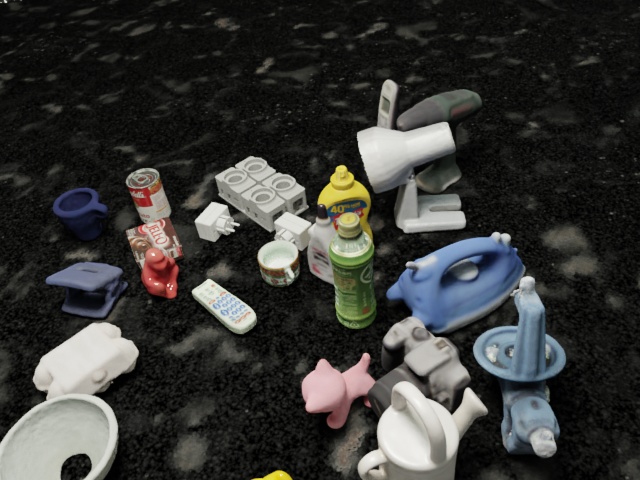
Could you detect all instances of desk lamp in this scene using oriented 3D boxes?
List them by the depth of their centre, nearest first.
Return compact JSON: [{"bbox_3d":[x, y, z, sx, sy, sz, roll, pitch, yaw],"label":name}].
[{"bbox_3d":[0.176,-0.124,1.094,0.203,0.214,0.118,-4,43,3],"label":"desk lamp"}]

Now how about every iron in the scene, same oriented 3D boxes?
[{"bbox_3d":[0.243,0.048,0.952,0.259,0.142,0.118,-21,44,-15],"label":"iron"}]

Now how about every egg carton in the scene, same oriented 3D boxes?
[{"bbox_3d":[-0.373,0.203,0.919,0.107,0.069,0.150,30,54,33],"label":"egg carton"}]

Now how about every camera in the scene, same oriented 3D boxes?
[{"bbox_3d":[0.129,0.195,0.839,0.137,0.101,0.142,-27,46,-21],"label":"camera"}]

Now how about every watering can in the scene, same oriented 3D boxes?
[{"bbox_3d":[0.127,0.244,0.717,0.100,0.194,0.173,29,53,33],"label":"watering can"}]

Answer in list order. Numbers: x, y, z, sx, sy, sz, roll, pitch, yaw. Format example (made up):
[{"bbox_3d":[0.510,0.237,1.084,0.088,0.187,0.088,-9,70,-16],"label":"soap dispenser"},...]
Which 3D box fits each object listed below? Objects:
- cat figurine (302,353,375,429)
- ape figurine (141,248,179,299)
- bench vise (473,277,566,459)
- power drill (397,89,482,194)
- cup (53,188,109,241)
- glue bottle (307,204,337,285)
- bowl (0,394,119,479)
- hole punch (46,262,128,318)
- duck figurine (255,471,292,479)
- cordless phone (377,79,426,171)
[{"bbox_3d":[0.025,0.209,0.824,0.128,0.118,0.067,-29,47,-22],"label":"cat figurine"},{"bbox_3d":[-0.297,0.055,1.053,0.076,0.092,0.078,19,49,26],"label":"ape figurine"},{"bbox_3d":[0.286,0.168,0.759,0.121,0.220,0.207,-16,43,-9],"label":"bench vise"},{"bbox_3d":[0.242,-0.205,1.176,0.230,0.209,0.075,-35,49,-27],"label":"power drill"},{"bbox_3d":[-0.477,-0.045,1.183,0.117,0.095,0.092,9,45,17],"label":"cup"},{"bbox_3d":[0.009,0.004,1.008,0.078,0.173,0.037,22,50,28],"label":"glue bottle"},{"bbox_3d":[-0.356,0.306,0.802,0.167,0.075,0.167,-4,43,4],"label":"bowl"},{"bbox_3d":[-0.425,0.076,1.048,0.108,0.091,0.101,7,44,15],"label":"hole punch"},{"bbox_3d":[-0.076,0.333,0.727,0.077,0.086,0.105,23,51,29],"label":"duck figurine"},{"bbox_3d":[0.169,-0.242,1.243,0.094,0.185,0.147,-25,45,-18],"label":"cordless phone"}]
